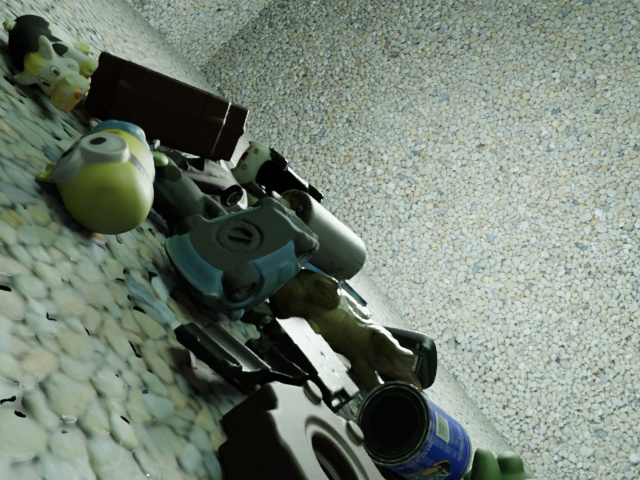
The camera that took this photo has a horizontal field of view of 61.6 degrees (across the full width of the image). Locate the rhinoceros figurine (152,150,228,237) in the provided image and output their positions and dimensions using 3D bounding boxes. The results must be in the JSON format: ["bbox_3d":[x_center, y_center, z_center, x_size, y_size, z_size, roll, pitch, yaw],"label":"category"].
[{"bbox_3d":[-0.153,-0.025,0.658,0.190,0.073,0.112,45,-2,-27],"label":"rhinoceros figurine"}]

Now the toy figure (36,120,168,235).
[{"bbox_3d":[-0.196,-0.067,0.519,0.089,0.082,0.180,45,4,-21],"label":"toy figure"}]

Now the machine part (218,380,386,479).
[{"bbox_3d":[0.000,0.189,0.420,0.179,0.056,0.179,48,7,-8],"label":"machine part"}]

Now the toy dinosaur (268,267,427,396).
[{"bbox_3d":[-0.011,0.096,0.781,0.471,0.105,0.198,43,-1,-8],"label":"toy dinosaur"}]

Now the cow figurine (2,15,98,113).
[{"bbox_3d":[-0.315,-0.210,0.618,0.098,0.068,0.168,37,9,-41],"label":"cow figurine"}]

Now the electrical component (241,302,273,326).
[{"bbox_3d":[-0.087,0.080,0.660,0.094,0.021,0.063,52,6,19],"label":"electrical component"}]

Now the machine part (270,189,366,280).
[{"bbox_3d":[-0.002,-0.002,0.766,0.079,0.079,0.243,53,9,36],"label":"machine part"}]

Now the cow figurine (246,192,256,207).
[{"bbox_3d":[-0.098,-0.061,1.008,0.195,0.127,0.085,47,8,9],"label":"cow figurine"}]

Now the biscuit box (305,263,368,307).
[{"bbox_3d":[0.007,0.088,1.060,0.202,0.059,0.063,46,-21,-30],"label":"biscuit box"}]

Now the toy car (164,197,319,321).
[{"bbox_3d":[-0.085,0.026,0.587,0.109,0.161,0.102,44,-42,25],"label":"toy car"}]

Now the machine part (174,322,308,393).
[{"bbox_3d":[-0.065,0.108,0.471,0.084,0.039,0.138,21,-13,33],"label":"machine part"}]

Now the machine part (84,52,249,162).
[{"bbox_3d":[-0.211,-0.180,0.747,0.201,0.087,0.202,18,8,-21],"label":"machine part"}]

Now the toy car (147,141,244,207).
[{"bbox_3d":[-0.184,-0.097,0.764,0.089,0.053,0.202,45,20,24],"label":"toy car"}]

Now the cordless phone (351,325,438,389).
[{"bbox_3d":[0.135,0.224,0.932,0.147,0.089,0.184,5,-30,24],"label":"cordless phone"}]

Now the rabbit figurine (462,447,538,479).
[{"bbox_3d":[0.201,0.326,0.608,0.121,0.159,0.170,23,16,27],"label":"rabbit figurine"}]

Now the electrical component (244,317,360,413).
[{"bbox_3d":[-0.016,0.145,0.593,0.115,0.058,0.134,53,6,17],"label":"electrical component"}]

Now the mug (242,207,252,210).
[{"bbox_3d":[-0.095,-0.015,0.906,0.110,0.080,0.107,17,4,17],"label":"mug"}]

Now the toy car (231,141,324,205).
[{"bbox_3d":[-0.060,-0.079,0.841,0.056,0.073,0.201,30,-6,36],"label":"toy car"}]
